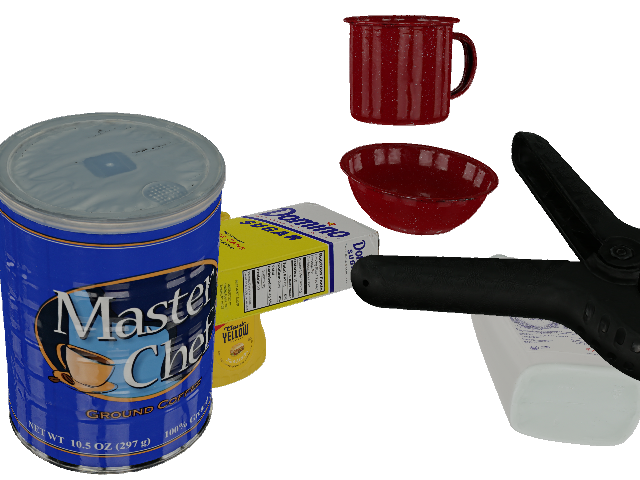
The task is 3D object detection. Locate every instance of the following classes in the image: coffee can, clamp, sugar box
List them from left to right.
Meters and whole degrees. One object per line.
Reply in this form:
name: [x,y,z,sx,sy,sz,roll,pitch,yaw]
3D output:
coffee can: [-0.099,0.024,0.507,0.103,0.140,0.103,4,31,-3]
sugar box: [-0.055,0.016,0.748,0.175,0.048,0.093,-17,25,-31]
clamp: [0.130,0.022,0.509,0.164,0.036,0.210,-32,48,-33]

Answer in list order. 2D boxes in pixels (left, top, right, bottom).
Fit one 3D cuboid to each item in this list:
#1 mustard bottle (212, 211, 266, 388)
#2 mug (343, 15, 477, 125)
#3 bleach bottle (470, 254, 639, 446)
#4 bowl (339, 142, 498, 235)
mustard bottle: [-0.103,0.059,1.128,0.096,0.192,0.058,-18,33,-33]
mug: [0.075,-0.140,0.868,0.117,0.081,0.093,-8,17,-26]
bleach bottle: [0.180,0.073,0.886,0.102,0.068,0.251,7,21,-5]
bowl: [0.098,-0.048,1.090,0.162,0.055,0.162,4,24,-2]
